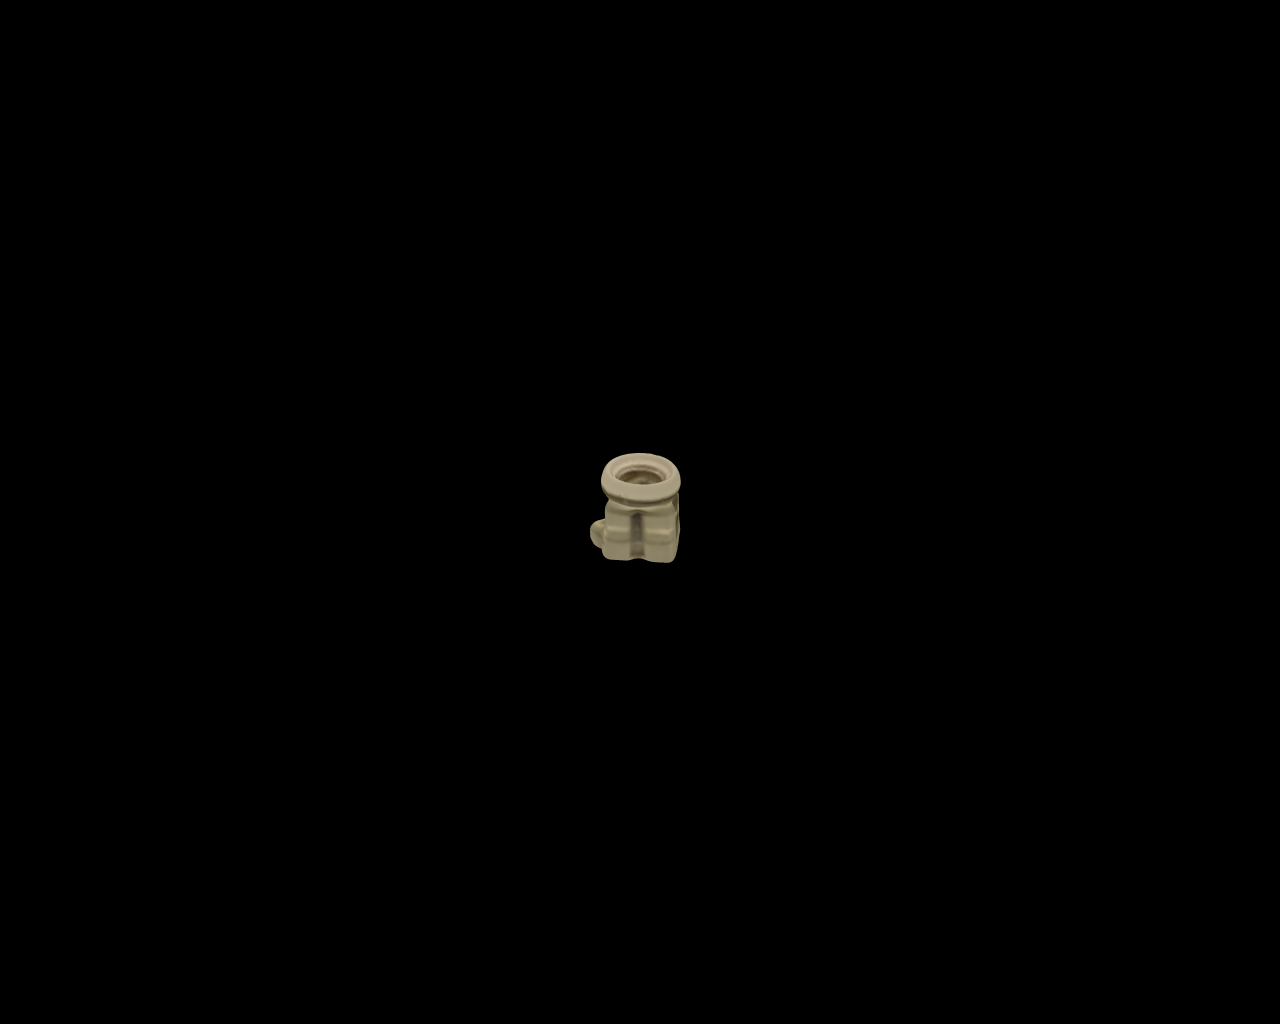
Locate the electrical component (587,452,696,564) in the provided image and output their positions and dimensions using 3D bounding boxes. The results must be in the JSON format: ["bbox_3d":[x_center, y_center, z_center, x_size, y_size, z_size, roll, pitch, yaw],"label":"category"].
[{"bbox_3d":[0.001,-0.003,0.650,0.066,0.055,0.048,3,32,5],"label":"electrical component"}]
